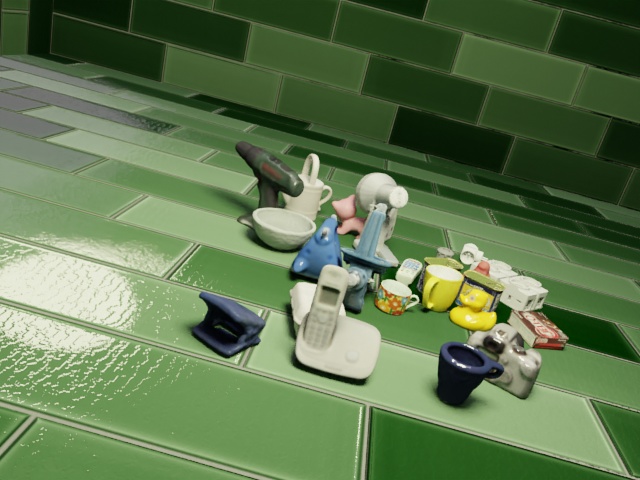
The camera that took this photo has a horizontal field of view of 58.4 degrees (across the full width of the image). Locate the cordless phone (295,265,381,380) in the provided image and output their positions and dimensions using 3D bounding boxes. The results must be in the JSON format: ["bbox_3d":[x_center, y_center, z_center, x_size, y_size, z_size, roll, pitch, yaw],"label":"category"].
[{"bbox_3d":[0.042,0.142,0.999,0.147,0.185,0.094,14,21,-1],"label":"cordless phone"}]

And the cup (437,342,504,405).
[{"bbox_3d":[0.257,0.244,1.012,0.118,0.095,0.091,13,21,-4],"label":"cup"}]

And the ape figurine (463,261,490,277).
[{"bbox_3d":[0.415,0.097,1.497,0.076,0.092,0.077,-4,28,-41],"label":"ape figurine"}]

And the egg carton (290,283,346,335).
[{"bbox_3d":[-0.006,0.141,1.133,0.107,0.069,0.150,10,21,-13],"label":"egg carton"}]

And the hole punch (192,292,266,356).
[{"bbox_3d":[-0.158,0.136,1.014,0.108,0.091,0.101,26,24,28],"label":"hole punch"}]

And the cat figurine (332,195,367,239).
[{"bbox_3d":[0.093,-0.071,1.672,0.127,0.118,0.067,18,21,8],"label":"cat figurine"}]

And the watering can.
[{"bbox_3d":[-0.047,-0.160,1.697,0.173,0.194,0.100,-3,27,-39],"label":"watering can"}]

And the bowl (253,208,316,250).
[{"bbox_3d":[-0.098,-0.020,1.473,0.167,0.075,0.167,13,21,-5],"label":"bowl"}]

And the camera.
[{"bbox_3d":[0.376,0.221,1.142,0.142,0.101,0.137,27,24,30],"label":"camera"}]

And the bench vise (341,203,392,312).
[{"bbox_3d":[0.110,0.038,1.262,0.121,0.220,0.207,12,21,-6],"label":"bench vise"}]

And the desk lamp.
[{"bbox_3d":[0.168,-0.065,1.571,0.118,0.213,0.202,7,22,-20],"label":"desk lamp"}]

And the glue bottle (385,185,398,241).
[{"bbox_3d":[0.204,-0.080,1.692,0.037,0.173,0.078,25,23,25],"label":"glue bottle"}]

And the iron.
[{"bbox_3d":[0.013,0.005,1.390,0.118,0.141,0.258,16,21,3],"label":"iron"}]

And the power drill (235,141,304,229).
[{"bbox_3d":[-0.155,-0.137,1.545,0.229,0.208,0.076,24,23,24],"label":"power drill"}]

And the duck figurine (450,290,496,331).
[{"bbox_3d":[0.359,0.157,1.315,0.104,0.086,0.077,15,21,0],"label":"duck figurine"}]
